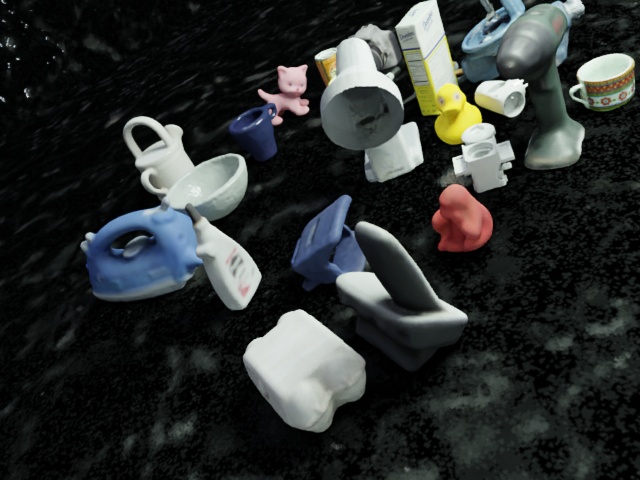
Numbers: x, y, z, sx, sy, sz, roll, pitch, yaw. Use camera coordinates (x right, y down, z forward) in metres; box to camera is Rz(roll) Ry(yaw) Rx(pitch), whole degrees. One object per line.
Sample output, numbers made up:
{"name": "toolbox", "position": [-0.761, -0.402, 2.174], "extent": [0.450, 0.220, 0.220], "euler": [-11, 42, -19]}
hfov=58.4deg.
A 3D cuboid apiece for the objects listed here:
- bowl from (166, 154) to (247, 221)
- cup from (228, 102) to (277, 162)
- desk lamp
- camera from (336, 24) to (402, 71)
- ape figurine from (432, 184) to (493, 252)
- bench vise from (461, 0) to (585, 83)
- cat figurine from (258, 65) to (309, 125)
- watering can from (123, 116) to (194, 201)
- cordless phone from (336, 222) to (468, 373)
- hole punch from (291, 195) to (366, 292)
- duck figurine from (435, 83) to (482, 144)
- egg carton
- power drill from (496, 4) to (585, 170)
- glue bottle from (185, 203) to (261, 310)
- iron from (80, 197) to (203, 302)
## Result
{"name": "bowl", "position": [-0.201, -0.086, 1.084], "extent": [0.167, 0.075, 0.167], "euler": [-19, 34, 14]}
{"name": "cup", "position": [-0.121, -0.220, 1.186], "extent": [0.091, 0.095, 0.118], "euler": [17, 54, 47]}
{"name": "desk lamp", "position": [0.080, -0.197, 0.903], "extent": [0.117, 0.214, 0.203], "euler": [-17, 35, 16]}
{"name": "camera", "position": [0.092, -0.408, 1.279], "extent": [0.142, 0.101, 0.137], "euler": [-5, 40, 31]}
{"name": "ape figurine", "position": [0.176, -0.030, 0.721], "extent": [0.076, 0.092, 0.077], "euler": [-28, 33, 1]}
{"name": "bench vise", "position": [0.328, -0.396, 0.984], "extent": [0.207, 0.220, 0.121], "euler": [-20, 34, 13]}
{"name": "cat figurine", "position": [-0.077, -0.338, 1.293], "extent": [0.127, 0.118, 0.067], "euler": [-19, 35, 14]}
{"name": "watering can", "position": [-0.327, -0.171, 1.179], "extent": [0.101, 0.194, 0.172], "euler": [-24, 34, 6]}
{"name": "cordless phone", "position": [0.068, 0.039, 0.621], "extent": [0.094, 0.185, 0.147], "euler": [-42, 36, -20]}
{"name": "hole punch", "position": [0.007, 0.003, 0.799], "extent": [0.100, 0.091, 0.109], "euler": [-11, 37, 24]}
{"name": "duck figurine", "position": [0.220, -0.219, 0.947], "extent": [0.077, 0.086, 0.104], "euler": [-14, 36, 21]}
{"name": "egg carton", "position": [-0.020, 0.145, 0.648], "extent": [0.107, 0.070, 0.149], "euler": [-39, 35, -16]}
{"name": "power drill", "position": [0.294, -0.204, 0.761], "extent": [0.075, 0.209, 0.230], "euler": [-3, 41, 33]}
{"name": "glue bottle", "position": [-0.145, 0.017, 0.815], "extent": [0.037, 0.173, 0.078], "euler": [-9, 38, 27]}
{"name": "iron", "position": [-0.316, 0.017, 0.968], "extent": [0.258, 0.142, 0.118], "euler": [-18, 35, 16]}
